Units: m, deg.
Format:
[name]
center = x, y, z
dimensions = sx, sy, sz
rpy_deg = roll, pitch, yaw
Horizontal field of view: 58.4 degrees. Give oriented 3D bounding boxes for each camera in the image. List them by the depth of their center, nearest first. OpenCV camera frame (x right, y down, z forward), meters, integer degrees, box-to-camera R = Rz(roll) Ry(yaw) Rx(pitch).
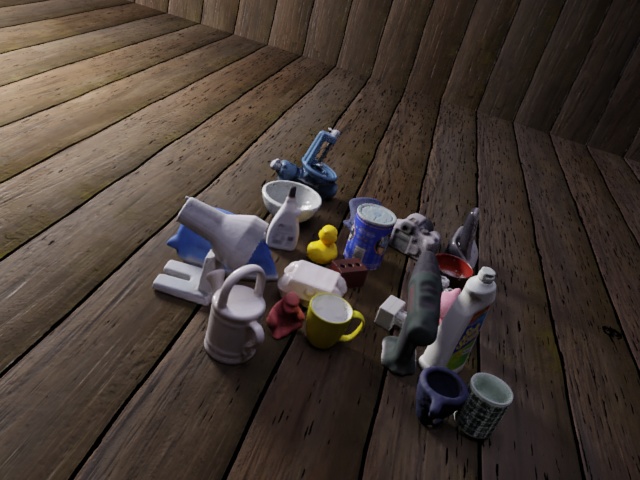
[camera]
center = 0.280, -0.020, 1.597
dimensions = 0.142, 0.101, 0.137
rpy_deg = 31, 33, 24

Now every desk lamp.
[desk lamp]
center = -0.221, 0.025, 1.169
dimensions = 0.203, 0.213, 0.118
rpy_deg = 16, 30, 0

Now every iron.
[iron]
center = -0.204, -0.004, 1.296
dimensions = 0.258, 0.141, 0.118
rpy_deg = 17, 30, 2

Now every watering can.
[watering can]
center = -0.157, 0.123, 1.059
dimensions = 0.172, 0.194, 0.101
rpy_deg = 27, 32, 18

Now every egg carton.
[egg carton]
center = -0.016, 0.106, 1.278
dimensions = 0.150, 0.069, 0.107
rpy_deg = 19, 30, 5

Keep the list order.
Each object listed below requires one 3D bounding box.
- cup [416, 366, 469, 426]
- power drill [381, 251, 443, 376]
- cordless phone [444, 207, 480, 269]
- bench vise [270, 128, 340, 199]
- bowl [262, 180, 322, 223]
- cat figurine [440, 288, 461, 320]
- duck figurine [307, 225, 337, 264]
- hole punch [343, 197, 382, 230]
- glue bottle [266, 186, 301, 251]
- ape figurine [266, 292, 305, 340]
[cup]
center = 0.209, 0.301, 1.041
dimensions = 0.091, 0.095, 0.118
rpy_deg = 24, 31, 13
[power drill]
center = 0.189, 0.157, 1.155
dimensions = 0.075, 0.208, 0.229
rpy_deg = 16, 30, -1
[cordless phone]
center = 0.410, -0.014, 1.566
dimensions = 0.094, 0.185, 0.148
rpy_deg = 23, 31, 12
[bench vise]
center = -0.028, -0.221, 1.660
dimensions = 0.208, 0.220, 0.121
rpy_deg = -5, 36, -32
[bowl]
center = -0.083, -0.094, 1.569
dimensions = 0.167, 0.075, 0.167
rpy_deg = 12, 31, -7
[cat figurine]
center = 0.301, 0.166, 1.284
dimensions = 0.127, 0.118, 0.067
rpy_deg = 24, 31, 13
[duck figurine]
center = 0.013, 0.005, 1.442
dimensions = 0.077, 0.086, 0.105
rpy_deg = 25, 32, 15
[hole punch]
center = 0.134, -0.059, 1.601
dimensions = 0.109, 0.091, 0.100
rpy_deg = -1, 35, -27
[glue bottle]
center = -0.081, -0.056, 1.410
dimensions = 0.078, 0.173, 0.037
rpy_deg = 11, 31, -8
[ape figurine]
center = -0.067, 0.147, 1.165
dimensions = 0.078, 0.092, 0.076
rpy_deg = 10, 31, -10
